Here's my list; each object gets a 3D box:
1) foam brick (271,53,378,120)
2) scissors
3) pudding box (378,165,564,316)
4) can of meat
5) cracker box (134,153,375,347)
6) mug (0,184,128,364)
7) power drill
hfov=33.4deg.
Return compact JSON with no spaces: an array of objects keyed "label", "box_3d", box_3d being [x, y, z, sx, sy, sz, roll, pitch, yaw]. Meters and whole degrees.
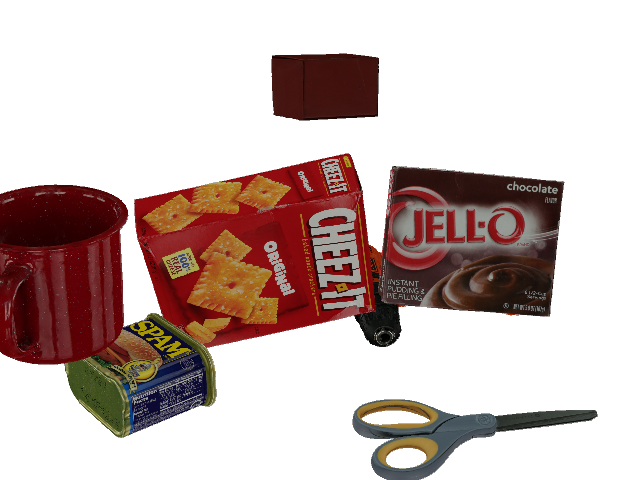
[{"label":"foam brick","box_3d":[0.004,-0.130,0.903,0.078,0.051,0.053,-7,16,-31]},{"label":"scissors","box_3d":[0.125,0.162,0.862,0.202,0.016,0.096,3,33,7]},{"label":"pudding box","box_3d":[0.098,-0.001,0.704,0.113,0.090,0.039,4,8,-1]},{"label":"can of meat","box_3d":[-0.148,0.108,0.865,0.083,0.057,0.102,-18,30,-36]},{"label":"cracker box","box_3d":[-0.060,0.018,1.048,0.213,0.164,0.072,-12,42,-3]},{"label":"mug","box_3d":[-0.163,0.026,0.633,0.093,0.081,0.117,5,26,7]},{"label":"power drill","box_3d":[0.123,0.054,1.178,0.187,0.057,0.184,-3,28,-5]}]
